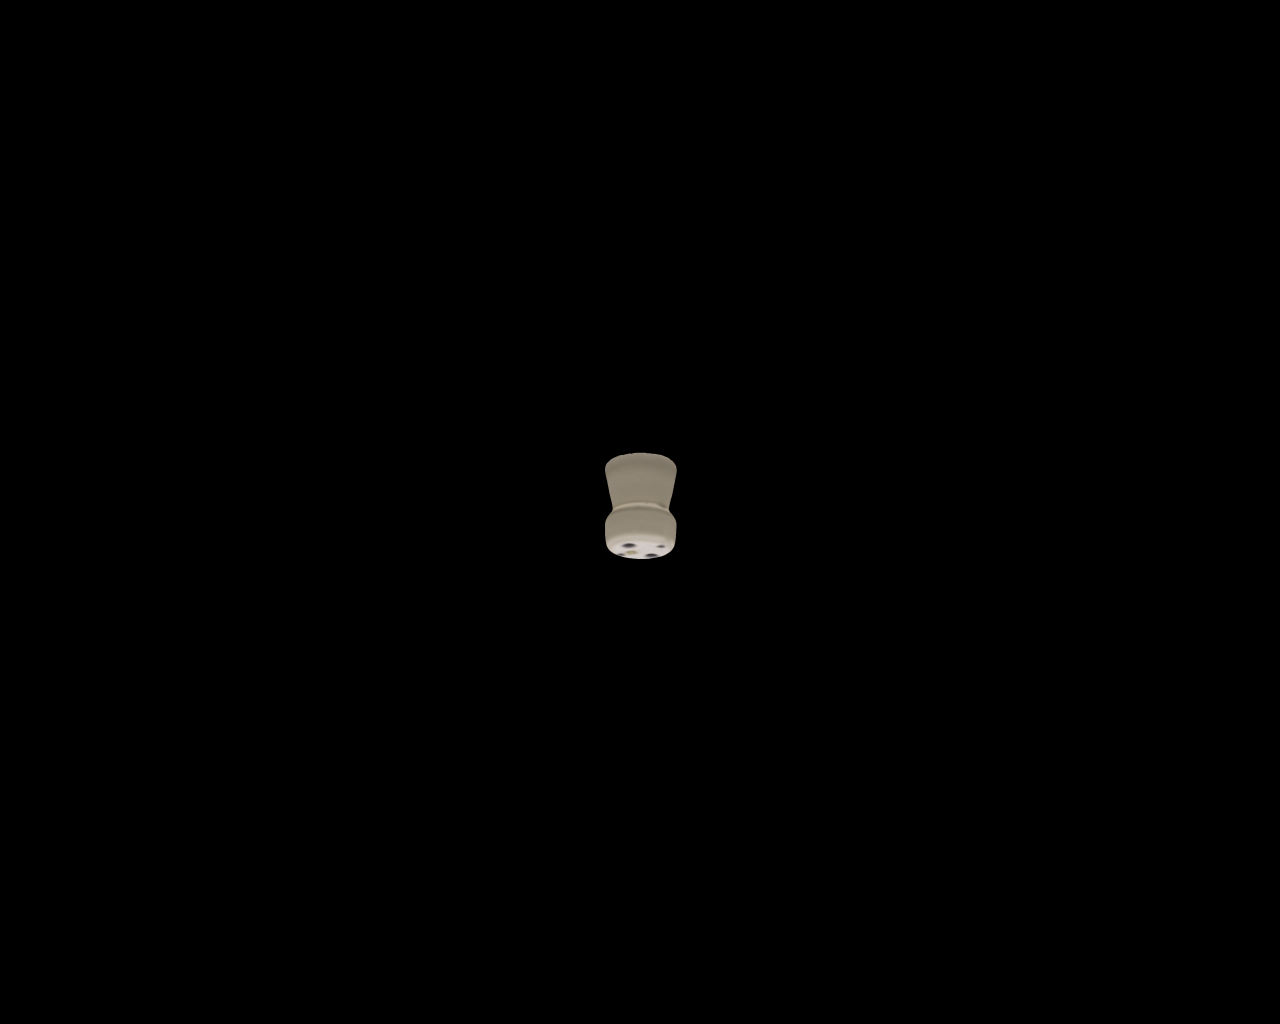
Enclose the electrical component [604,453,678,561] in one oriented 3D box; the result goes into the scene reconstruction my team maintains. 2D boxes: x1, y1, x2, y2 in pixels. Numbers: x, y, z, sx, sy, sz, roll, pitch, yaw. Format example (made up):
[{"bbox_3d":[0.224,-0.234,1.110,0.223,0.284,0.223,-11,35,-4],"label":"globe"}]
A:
[{"bbox_3d":[0.001,-0.003,0.650,0.045,0.055,0.044,0,-20,0],"label":"electrical component"}]
